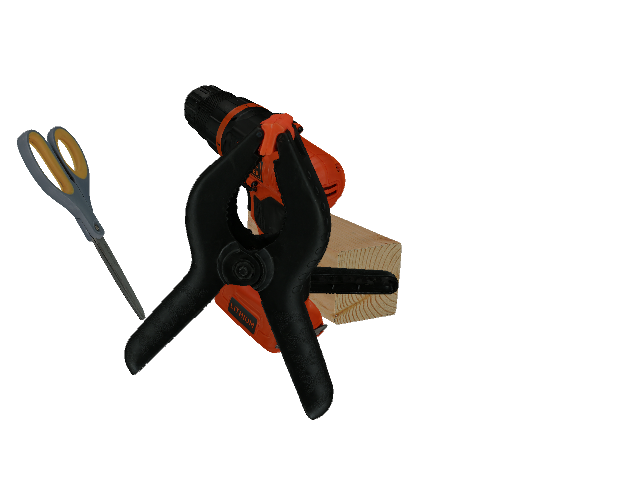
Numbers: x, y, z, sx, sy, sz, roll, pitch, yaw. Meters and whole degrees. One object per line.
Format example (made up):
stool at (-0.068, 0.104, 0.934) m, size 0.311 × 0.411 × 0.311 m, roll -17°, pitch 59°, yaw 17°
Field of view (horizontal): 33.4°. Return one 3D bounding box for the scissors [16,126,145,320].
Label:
scissors at (-0.213, -0.026, 1.001) m, size 0.016 × 0.201 × 0.096 m, roll -24°, pitch 26°, yaw 19°

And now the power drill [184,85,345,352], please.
power drill at (-0.052, -0.018, 0.858) m, size 0.057 × 0.188 × 0.185 m, roll -21°, pitch 38°, yaw -29°

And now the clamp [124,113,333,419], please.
clamp at (-0.049, 0.015, 0.584) m, size 0.120 × 0.171 × 0.039 m, roll 3°, pitch 16°, yaw 1°

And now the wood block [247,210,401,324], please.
wood block at (-0.001, 0.024, 1.300) m, size 0.090 × 0.090 × 0.206 m, roll -7°, pitch 19°, yaw -33°

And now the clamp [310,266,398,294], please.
clamp at (-0.047, 0.050, 1.093) m, size 0.210 × 0.036 × 0.164 m, roll 19°, pitch 36°, yaw 25°
